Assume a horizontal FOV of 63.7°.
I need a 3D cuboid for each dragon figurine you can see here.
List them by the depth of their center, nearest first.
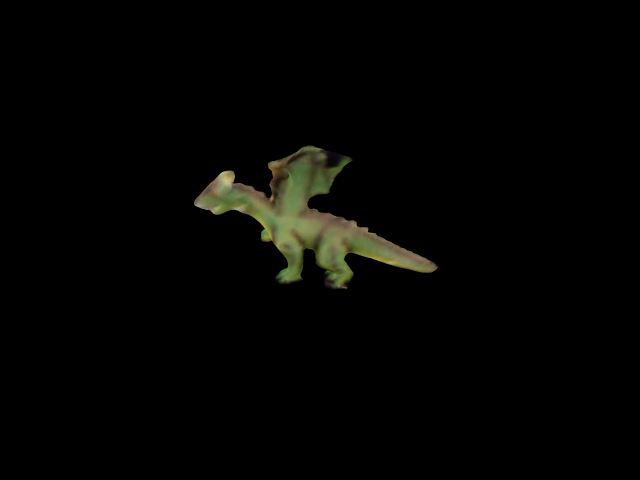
[{"bbox_3d":[0.003,-0.043,0.850,0.410,0.237,0.125,2,44,2],"label":"dragon figurine"}]
